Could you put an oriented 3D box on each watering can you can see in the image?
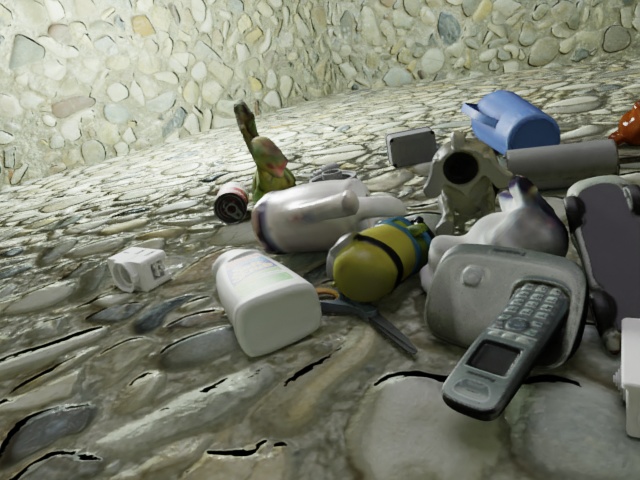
[{"bbox_3d":[0.002,-0.037,0.738,0.224,0.104,0.347,-7,-3,18],"label":"watering can"}]

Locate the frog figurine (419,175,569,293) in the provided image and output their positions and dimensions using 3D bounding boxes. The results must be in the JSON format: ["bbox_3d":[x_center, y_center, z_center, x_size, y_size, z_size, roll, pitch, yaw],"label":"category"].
[{"bbox_3d":[0.196,0.021,0.589,0.159,0.122,0.138,-47,4,0],"label":"frog figurine"}]

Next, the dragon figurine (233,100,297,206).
[{"bbox_3d":[-0.116,-0.170,1.051,0.122,0.239,0.416,-19,22,-9],"label":"dragon figurine"}]
